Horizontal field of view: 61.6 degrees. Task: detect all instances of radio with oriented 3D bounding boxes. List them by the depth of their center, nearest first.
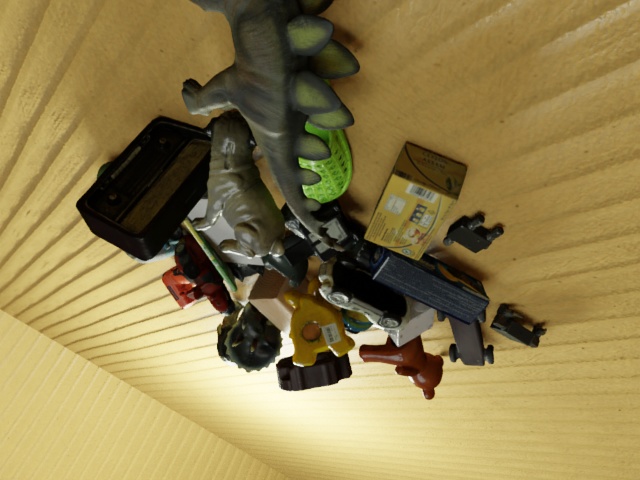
[{"bbox_3d":[-0.263,-0.089,0.853,0.131,0.229,0.073,23,147,12],"label":"radio"}]

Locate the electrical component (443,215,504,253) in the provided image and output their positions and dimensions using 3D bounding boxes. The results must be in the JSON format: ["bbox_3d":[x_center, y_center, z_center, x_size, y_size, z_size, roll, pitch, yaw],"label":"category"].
[{"bbox_3d":[0.234,-0.006,0.831,0.063,0.021,0.094,31,147,-10],"label":"electrical component"}]

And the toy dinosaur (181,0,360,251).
[{"bbox_3d":[-0.059,-0.188,0.638,0.199,0.105,0.470,5,126,22],"label":"toy dinosaur"}]

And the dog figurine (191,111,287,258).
[{"bbox_3d":[-0.107,-0.082,0.823,0.172,0.121,0.190,25,126,9],"label":"dog figurine"}]

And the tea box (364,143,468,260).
[{"bbox_3d":[0.136,-0.051,0.790,0.098,0.068,0.169,24,149,2],"label":"tea box"}]

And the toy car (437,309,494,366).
[{"bbox_3d":[0.283,0.177,1.033,0.089,0.053,0.201,-6,134,23],"label":"toy car"}]

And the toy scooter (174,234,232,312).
[{"bbox_3d":[-0.251,0.071,1.113,0.184,0.075,0.135,60,-172,3],"label":"toy scooter"}]

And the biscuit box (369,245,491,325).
[{"bbox_3d":[0.181,0.067,0.898,0.202,0.059,0.062,26,116,-14],"label":"biscuit box"}]

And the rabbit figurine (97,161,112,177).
[{"bbox_3d":[-0.363,-0.091,1.025,0.170,0.121,0.159,37,145,7],"label":"rabbit figurine"}]

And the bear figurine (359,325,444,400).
[{"bbox_3d":[0.185,0.250,1.149,0.132,0.120,0.195,5,148,34],"label":"bear figurine"}]

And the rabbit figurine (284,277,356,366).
[{"bbox_3d":[-0.012,0.164,1.072,0.162,0.122,0.173,63,-174,9],"label":"rabbit figurine"}]

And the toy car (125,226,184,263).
[{"bbox_3d":[-0.378,-0.005,1.165,0.161,0.103,0.109,39,144,-25],"label":"toy car"}]

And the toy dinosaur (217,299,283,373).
[{"bbox_3d":[-0.193,0.241,1.311,0.131,0.192,0.405,34,145,-12],"label":"toy dinosaur"}]

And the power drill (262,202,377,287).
[{"bbox_3d":[-0.001,0.024,0.980,0.232,0.086,0.207,37,150,-20],"label":"power drill"}]

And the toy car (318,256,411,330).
[{"bbox_3d":[0.077,0.092,0.920,0.201,0.073,0.056,29,145,-27],"label":"toy car"}]

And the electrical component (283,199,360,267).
[{"bbox_3d":[-0.002,-0.003,0.865,0.119,0.048,0.074,-35,104,9],"label":"electrical component"}]

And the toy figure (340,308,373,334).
[{"bbox_3d":[0.090,0.127,1.066,0.089,0.082,0.180,11,142,0],"label":"toy figure"}]

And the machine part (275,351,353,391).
[{"bbox_3d":[-0.013,0.281,1.190,0.179,0.179,0.056,-10,90,42],"label":"machine part"}]

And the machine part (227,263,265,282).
[{"bbox_3d":[-0.175,0.057,1.178,0.139,0.039,0.084,-10,128,44],"label":"machine part"}]

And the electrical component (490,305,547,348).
[{"bbox_3d":[0.357,0.158,0.970,0.102,0.045,0.078,30,176,-4],"label":"electrical component"}]
